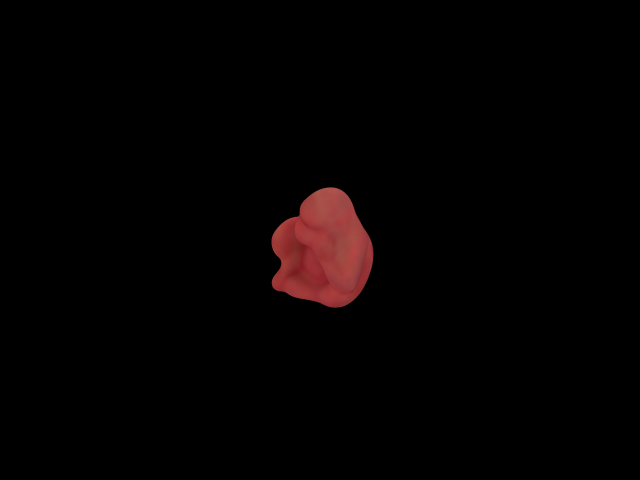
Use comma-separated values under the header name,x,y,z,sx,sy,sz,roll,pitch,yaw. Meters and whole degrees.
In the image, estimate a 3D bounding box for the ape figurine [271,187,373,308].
name,x,y,z,sx,sy,sz,roll,pitch,yaw
ape figurine,0.004,0.001,0.400,0.076,0.092,0.077,-17,48,-16
